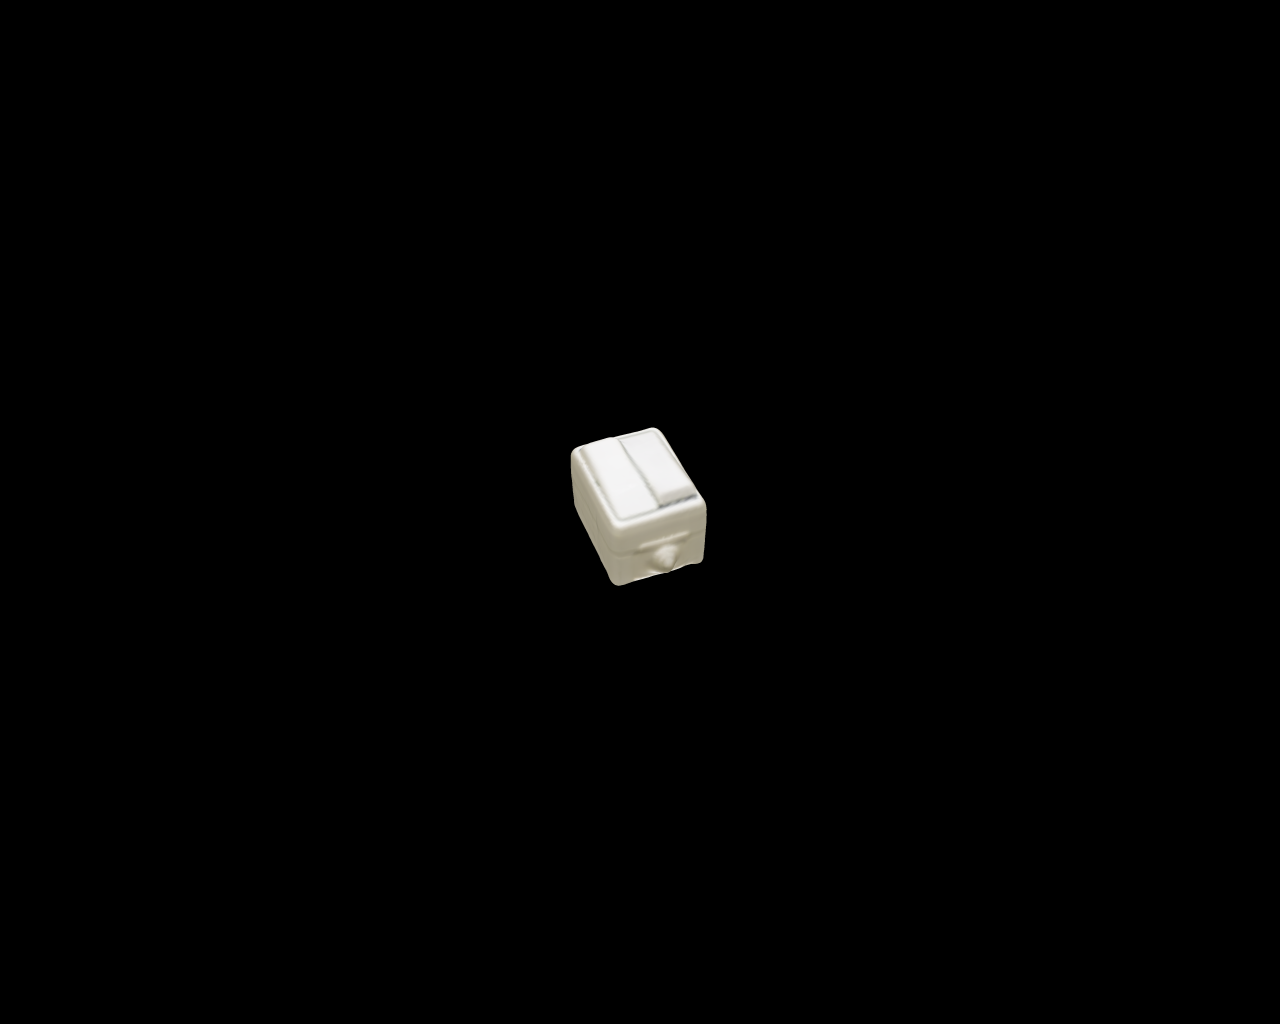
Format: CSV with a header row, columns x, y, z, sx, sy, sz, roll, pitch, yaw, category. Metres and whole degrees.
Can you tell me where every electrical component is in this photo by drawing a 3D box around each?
x,y,z,sx,sy,sz,roll,pitch,yaw,category
0.001,-0.003,0.650,0.062,0.061,0.096,-15,47,-15,electrical component
